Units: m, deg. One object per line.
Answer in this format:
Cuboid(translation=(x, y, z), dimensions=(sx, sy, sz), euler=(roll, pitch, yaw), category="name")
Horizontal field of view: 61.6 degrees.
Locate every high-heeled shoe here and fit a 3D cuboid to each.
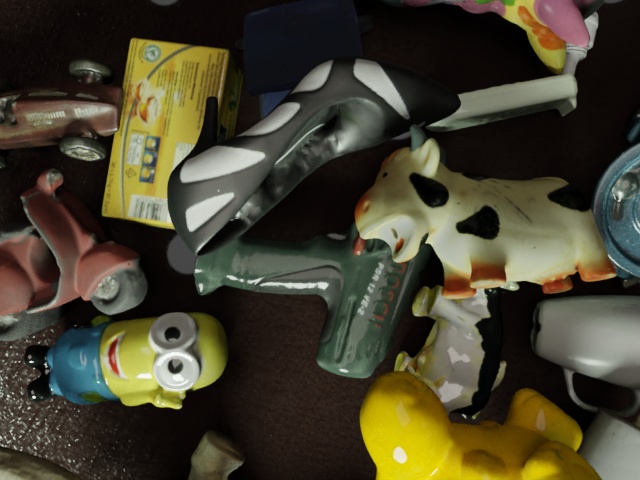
Cuboid(translation=(0.001, -0.063, 0.436), dimensions=(0.249, 0.086, 0.145), euler=(-4, 69, 0), category="high-heeled shoe")

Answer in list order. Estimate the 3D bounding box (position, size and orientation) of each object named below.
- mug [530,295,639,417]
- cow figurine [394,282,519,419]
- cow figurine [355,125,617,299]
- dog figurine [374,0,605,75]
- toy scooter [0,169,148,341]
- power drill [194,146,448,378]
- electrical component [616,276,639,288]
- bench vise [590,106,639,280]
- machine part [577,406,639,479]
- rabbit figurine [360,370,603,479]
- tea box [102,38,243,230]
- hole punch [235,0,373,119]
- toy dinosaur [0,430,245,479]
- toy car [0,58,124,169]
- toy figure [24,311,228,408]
Cuboid(translation=(0.246, 0.097, 0.481), dimensions=(0.107, 0.081, 0.109), euler=(10, 95, 15), category="mug")
Cuboid(translation=(0.135, 0.075, 0.488), dimensions=(0.098, 0.068, 0.167), euler=(19, 91, -1), category="cow figurine")
Cuboid(translation=(0.123, -0.019, 0.428), dimensions=(0.195, 0.085, 0.127), euler=(0, 70, -13), category="cow figurine")
Cuboid(translation=(0.142, -0.232, 0.481), dimensions=(0.191, 0.108, 0.219), euler=(-35, 83, 4), category="dog figurine")
Cuboid(translation=(-0.250, 0.013, 0.488), dimensions=(0.184, 0.075, 0.135), euler=(-15, 102, 20), category="toy scooter")
Cuboid(translation=(-0.001, -0.002, 0.502), dimensions=(0.207, 0.086, 0.232), euler=(14, 84, -3), category="power drill")
Cuboid(translation=(0.330, 0.036, 0.503), dimensions=(0.094, 0.021, 0.063), euler=(-22, 86, 1), category="electrical component")
Cuboid(translation=(0.299, -0.053, 0.412), dimensions=(0.129, 0.240, 0.223), euler=(40, 105, 1), category="bench vise")
Cuboid(translation=(0.217, 0.224, 0.423), dimensions=(0.079, 0.079, 0.243), euler=(31, 91, 4), category="machine part")
Cuboid(translation=(0.104, 0.171, 0.429), dimensions=(0.173, 0.122, 0.162), euler=(32, 119, -4), category="rabbit figurine")
Cuboid(translation=(-0.138, -0.095, 0.513), dimensions=(0.098, 0.068, 0.169), euler=(10, 86, 4), category="tea box")
Cuboid(translation=(-0.015, -0.173, 0.504), dimensions=(0.142, 0.092, 0.115), euler=(-9, 83, 5), category="hole punch")
Cuboid(translation=(-0.125, 0.272, 0.450), dimensions=(0.471, 0.105, 0.198), euler=(43, 93, -9), category="toy dinosaur")
Cuboid(translation=(-0.270, -0.117, 0.505), dimensions=(0.202, 0.053, 0.089), euler=(1, 80, 26), category="toy car")
Cuboid(translation=(-0.175, 0.107, 0.499), dimensions=(0.180, 0.089, 0.082), euler=(-11, 101, 11), category="toy figure")
